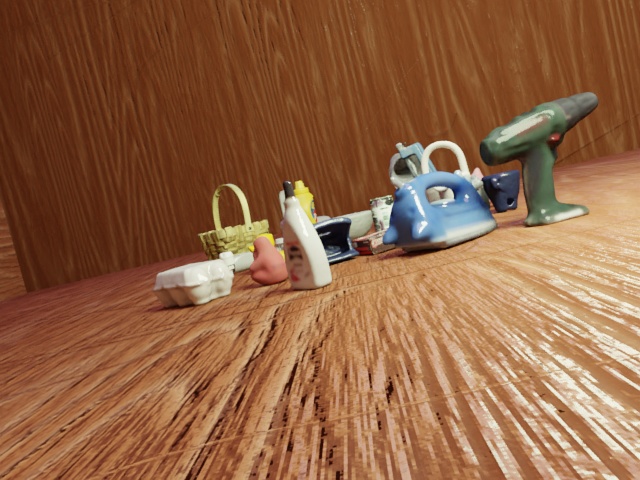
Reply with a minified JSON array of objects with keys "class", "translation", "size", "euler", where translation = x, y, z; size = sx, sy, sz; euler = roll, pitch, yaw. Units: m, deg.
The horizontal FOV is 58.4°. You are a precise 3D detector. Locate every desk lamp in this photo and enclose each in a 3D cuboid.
[{"class":"desk lamp","translation":[0.258,-0.152,1.661],"size":[0.118,0.213,0.203],"euler":[-14,4,-2]}]

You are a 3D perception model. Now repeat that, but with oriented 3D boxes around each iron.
[{"class":"iron","translation":[0.228,-0.065,1.051],"size":[0.259,0.141,0.118],"euler":[-16,5,-35]}]

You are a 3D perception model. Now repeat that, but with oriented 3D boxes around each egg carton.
[{"class":"egg carton","translation":[-0.236,0.082,1.071],"size":[0.149,0.069,0.107],"euler":[-10,5,41]}]

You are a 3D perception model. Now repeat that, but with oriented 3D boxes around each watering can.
[{"class":"watering can","translation":[0.271,-0.113,1.207],"size":[0.101,0.194,0.173],"euler":[-13,4,-1]}]

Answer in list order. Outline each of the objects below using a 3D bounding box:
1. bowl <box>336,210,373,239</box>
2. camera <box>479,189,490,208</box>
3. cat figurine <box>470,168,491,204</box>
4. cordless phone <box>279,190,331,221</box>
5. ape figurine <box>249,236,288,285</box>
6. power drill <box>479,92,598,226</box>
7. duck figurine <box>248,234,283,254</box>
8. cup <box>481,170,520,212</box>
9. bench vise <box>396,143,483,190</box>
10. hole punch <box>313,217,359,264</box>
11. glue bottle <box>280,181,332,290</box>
[{"class":"bowl","translation":[0.074,-0.030,1.571],"size":[0.167,0.075,0.167],"euler":[-13,4,1]},{"class":"camera","translation":[0.364,-0.111,1.555],"size":[0.137,0.101,0.142],"euler":[-16,5,-32]},{"class":"cat figurine","translation":[0.460,-0.146,1.600],"size":[0.127,0.118,0.067],"euler":[-11,5,31]},{"class":"cordless phone","translation":[-0.043,-0.067,1.690],"size":[0.147,0.185,0.094],"euler":[-14,4,-1]},{"class":"ape figurine","translation":[-0.100,0.037,1.076],"size":[0.078,0.092,0.076],"euler":[-16,5,-30]},{"class":"power drill","translation":[0.402,-0.138,1.009],"size":[0.230,0.208,0.075],"euler":[-14,4,-10]},{"class":"duck figurine","translation":[-0.119,0.027,1.339],"size":[0.104,0.086,0.077],"euler":[-14,4,-10]},{"class":"cup","translation":[0.438,-0.114,1.376],"size":[0.091,0.095,0.118],"euler":[-11,5,30]},{"class":"bench vise","translation":[0.267,-0.136,1.357],"size":[0.207,0.220,0.121],"euler":[-14,4,-2]},{"class":"hole punch","translation":[0.011,0.004,1.178],"size":[0.109,0.091,0.101],"euler":[-15,4,-21]},{"class":"glue bottle","translation":[-0.033,-0.008,0.901],"size":[0.037,0.173,0.078],"euler":[-17,6,-42]}]
